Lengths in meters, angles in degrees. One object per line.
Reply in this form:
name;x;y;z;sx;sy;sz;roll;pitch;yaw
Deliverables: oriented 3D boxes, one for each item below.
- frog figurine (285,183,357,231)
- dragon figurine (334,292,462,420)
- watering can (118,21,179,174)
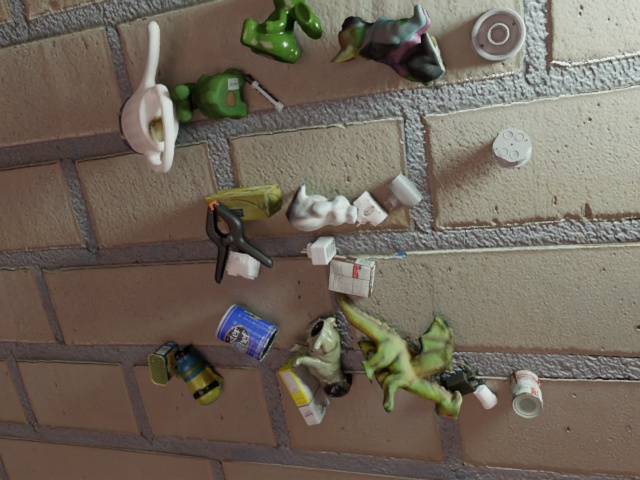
frog figurine;0.004;-0.062;1.231;0.159;0.124;0.135;29;-20;2
dragon figurine;0.216;0.267;1.280;0.241;0.412;0.122;-27;-7;13
watering can;-0.417;-0.334;1.263;0.104;0.346;0.224;-9;8;-39
